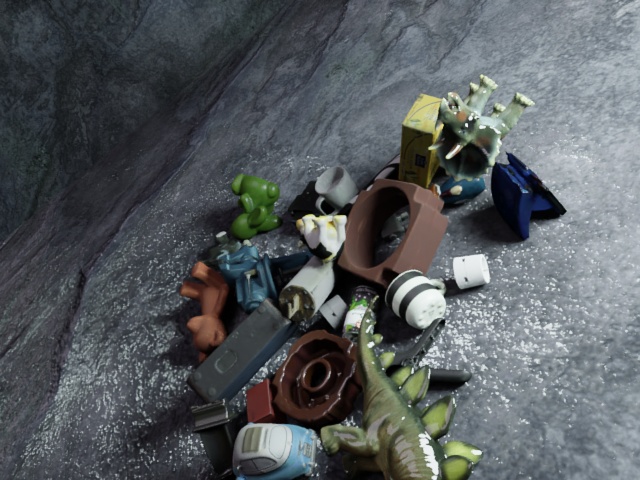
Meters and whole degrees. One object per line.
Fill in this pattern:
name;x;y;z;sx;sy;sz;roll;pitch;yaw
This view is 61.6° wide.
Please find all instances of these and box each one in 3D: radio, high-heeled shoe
radio;-0.147;0.221;1.048;0.073;0.131;0.229;41;82;14
high-heeled shoe;0.119;-0.114;1.215;0.249;0.086;0.145;-26;37;10

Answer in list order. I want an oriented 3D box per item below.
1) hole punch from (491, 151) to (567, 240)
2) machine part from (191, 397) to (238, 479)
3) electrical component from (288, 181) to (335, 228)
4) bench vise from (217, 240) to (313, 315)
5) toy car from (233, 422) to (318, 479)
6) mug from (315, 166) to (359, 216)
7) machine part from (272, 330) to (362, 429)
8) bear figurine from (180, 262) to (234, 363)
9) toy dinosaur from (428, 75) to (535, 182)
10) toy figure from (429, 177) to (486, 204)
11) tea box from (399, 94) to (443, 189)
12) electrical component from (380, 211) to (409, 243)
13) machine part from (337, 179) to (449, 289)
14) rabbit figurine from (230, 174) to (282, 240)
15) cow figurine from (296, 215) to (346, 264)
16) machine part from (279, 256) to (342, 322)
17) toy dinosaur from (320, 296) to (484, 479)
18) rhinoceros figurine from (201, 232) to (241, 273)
hole punch;0.349;-0.077;0.941;0.092;0.115;0.142;-38;34;17
machine part;-0.178;0.353;0.952;0.084;0.138;0.039;-16;-4;5
electrical component;-0.011;-0.083;1.319;0.115;0.058;0.134;3;53;47
bench vise;-0.101;0.066;1.201;0.241;0.128;0.224;-16;28;-1
toy car;-0.088;0.352;0.888;0.162;0.102;0.109;-20;41;29
mug;0.045;-0.097;1.240;0.081;0.107;0.109;16;68;51
machine part;0.000;0.248;0.958;0.179;0.056;0.179;-24;40;22
bear figurine;-0.268;0.169;1.233;0.120;0.132;0.196;-49;20;40
toy dinosaur;0.301;-0.206;1.062;0.192;0.131;0.405;-55;-9;10
toy figure;0.253;-0.094;1.086;0.155;0.064;0.058;-20;67;29
tea box;0.211;-0.196;1.093;0.068;0.169;0.098;22;63;20
electrical component;0.150;-0.024;1.139;0.094;0.021;0.063;-26;38;18
machine part;0.135;-0.009;1.037;0.201;0.087;0.201;20;86;57
rabbit figurine;-0.170;-0.072;1.435;0.159;0.121;0.170;17;82;43
cow figurine;-0.001;-0.003;1.089;0.068;0.098;0.167;-5;4;-19
machine part;-0.015;0.090;1.063;0.079;0.079;0.243;-21;13;26
toy dinosaur;0.111;0.284;0.771;0.199;0.105;0.472;-28;49;5
rhinoceros figurine;-0.243;0.047;1.378;0.112;0.073;0.190;-41;36;3
